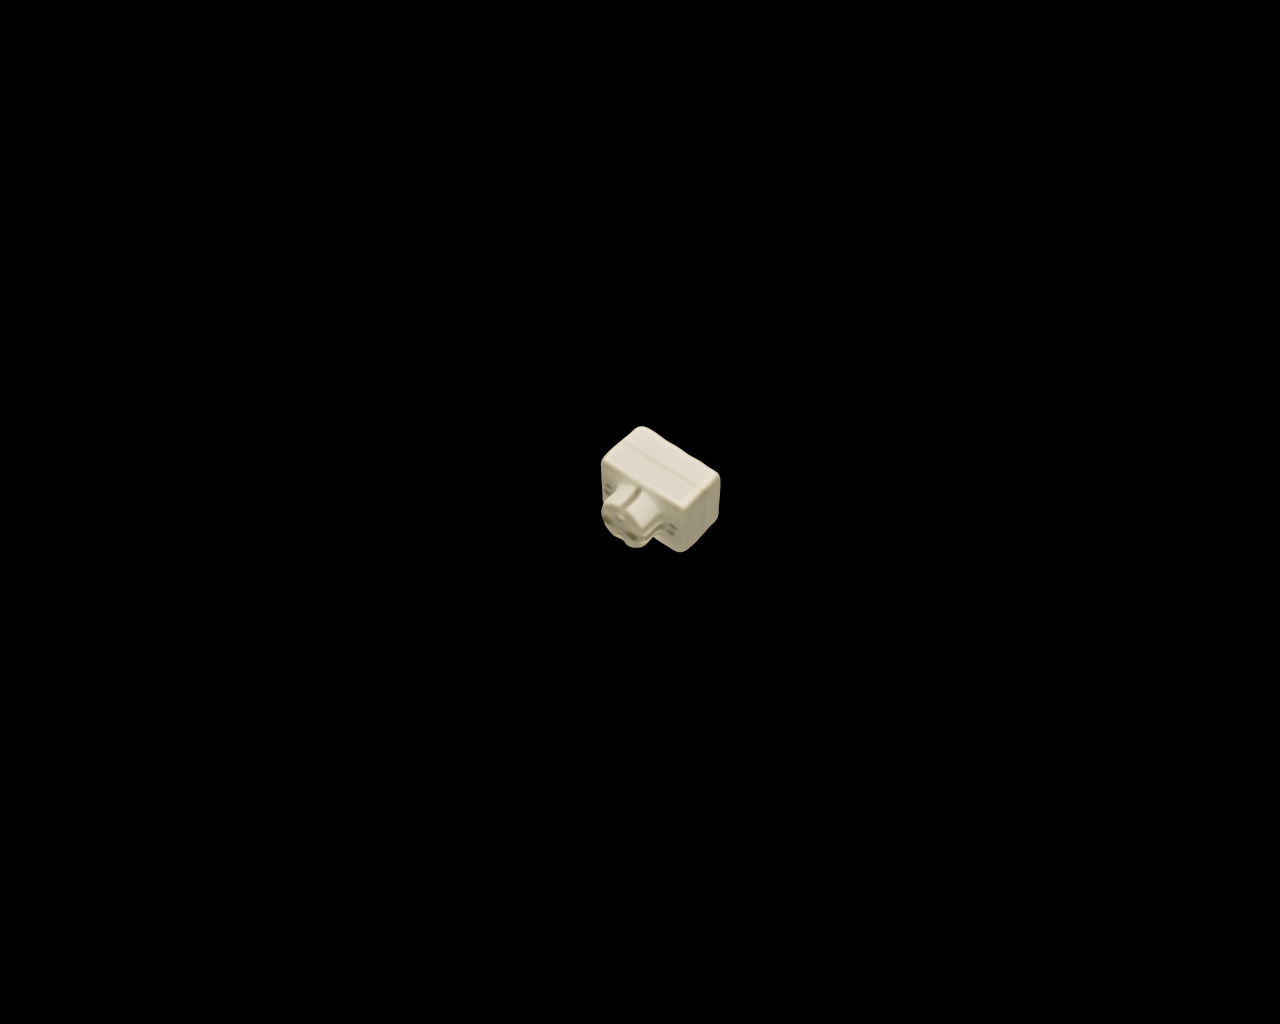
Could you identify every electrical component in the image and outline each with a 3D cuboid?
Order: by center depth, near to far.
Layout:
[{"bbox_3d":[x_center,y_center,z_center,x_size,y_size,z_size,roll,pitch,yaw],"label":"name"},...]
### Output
[{"bbox_3d":[0.001,-0.003,0.650,0.066,0.047,0.077,33,58,24],"label":"electrical component"}]
